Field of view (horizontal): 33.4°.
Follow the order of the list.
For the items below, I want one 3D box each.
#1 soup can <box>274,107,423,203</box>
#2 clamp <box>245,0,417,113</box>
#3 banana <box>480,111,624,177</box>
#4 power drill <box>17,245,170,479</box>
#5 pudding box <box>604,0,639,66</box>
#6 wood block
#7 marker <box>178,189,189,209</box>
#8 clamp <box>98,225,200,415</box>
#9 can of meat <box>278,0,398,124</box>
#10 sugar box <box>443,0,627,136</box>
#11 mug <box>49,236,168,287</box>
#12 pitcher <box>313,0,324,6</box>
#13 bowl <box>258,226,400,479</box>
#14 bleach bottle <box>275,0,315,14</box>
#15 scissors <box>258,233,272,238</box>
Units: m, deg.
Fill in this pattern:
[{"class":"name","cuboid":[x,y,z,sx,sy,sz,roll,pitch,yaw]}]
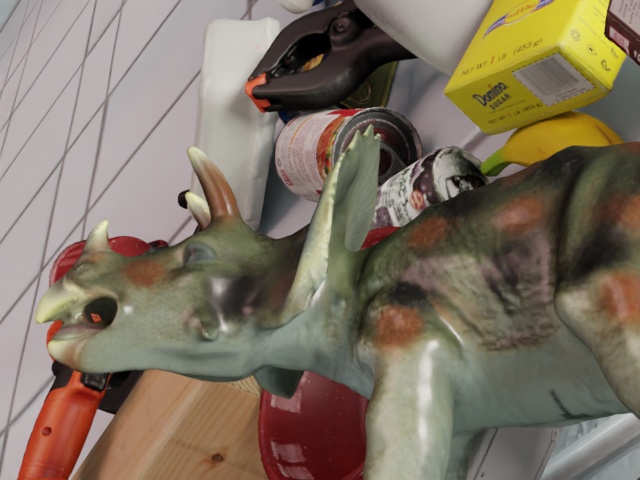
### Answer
[{"class":"soup can","cuboid":[0.017,-0.057,0.739,0.102,0.068,0.068,13,77,65]},{"class":"clamp","cuboid":[0.024,-0.150,0.754,0.171,0.039,0.120,-21,49,10]},{"class":"banana","cuboid":[0.134,-0.015,0.526,0.198,0.037,0.070,-108,33,-57]},{"class":"power drill","cuboid":[-0.150,0.104,0.697,0.185,0.057,0.187,-35,33,51]},{"class":"pudding box","cuboid":[0.180,-0.076,0.410,0.090,0.113,0.039,-111,24,-56]},{"class":"wood block","cuboid":[-0.098,0.159,0.718,0.206,0.090,0.090,-54,27,16]},{"class":"marker","cuboid":[-0.102,-0.049,1.001,0.121,0.020,0.020,-19,50,55]},{"class":"clamp","cuboid":[-0.138,0.098,0.909,0.210,0.036,0.164,-49,30,30]},{"class":"can of meat","cuboid":[0.014,-0.135,0.829,0.084,0.057,0.102,-18,51,57]},{"class":"sugar box","cuboid":[0.142,-0.143,0.579,0.094,0.048,0.176,-15,43,57]},{"class":"mug","cuboid":[-0.192,0.035,1.026,0.117,0.093,0.082,-36,15,-35]},{"class":"pitcher","cuboid":[0.027,-0.328,0.927,0.243,0.149,0.145,-50,44,31]},{"class":"bowl","cuboid":[0.032,0.076,0.600,0.162,0.055,0.162,-42,33,35]},{"class":"bleach bottle","cuboid":[0.068,-0.261,0.793,0.251,0.068,0.102,-17,58,31]},{"class":"scissors","cuboid":[-0.005,0.001,0.780,0.096,0.016,0.202,-59,27,13]}]
